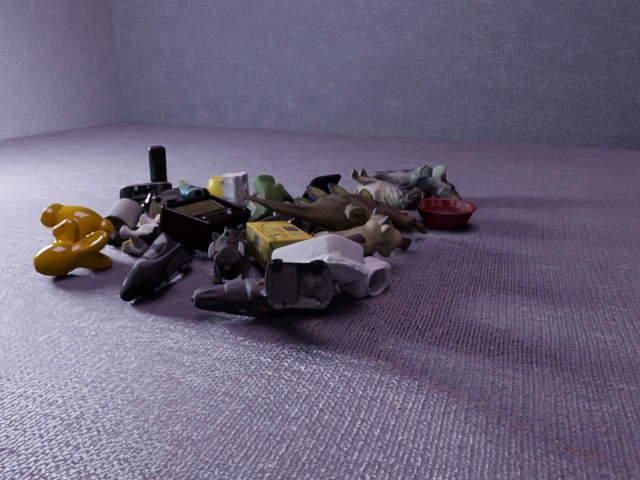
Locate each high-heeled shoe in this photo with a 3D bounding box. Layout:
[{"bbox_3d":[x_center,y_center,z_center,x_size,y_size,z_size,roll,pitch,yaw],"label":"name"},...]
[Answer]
[{"bbox_3d":[-0.333,0.061,1.068,0.145,0.086,0.249,-46,10,-15],"label":"high-heeled shoe"}]

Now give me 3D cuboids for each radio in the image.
[{"bbox_3d":[-0.262,-0.043,1.252,0.131,0.073,0.229,20,17,12],"label":"radio"}]

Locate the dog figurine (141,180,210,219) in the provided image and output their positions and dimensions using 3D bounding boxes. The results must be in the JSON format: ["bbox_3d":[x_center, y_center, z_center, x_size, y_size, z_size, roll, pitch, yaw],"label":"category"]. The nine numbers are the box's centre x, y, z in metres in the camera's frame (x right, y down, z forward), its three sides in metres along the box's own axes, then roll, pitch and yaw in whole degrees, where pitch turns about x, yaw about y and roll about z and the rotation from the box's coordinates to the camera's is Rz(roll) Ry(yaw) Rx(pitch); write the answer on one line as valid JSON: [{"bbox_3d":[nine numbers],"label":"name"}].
[{"bbox_3d":[-0.385,-0.102,1.448,0.191,0.108,0.219,-9,16,-18],"label":"dog figurine"}]

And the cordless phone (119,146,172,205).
[{"bbox_3d":[-0.496,-0.173,1.526,0.146,0.184,0.089,-8,25,-25],"label":"cordless phone"}]

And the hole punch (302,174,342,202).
[{"bbox_3d":[0.018,-0.116,1.530,0.142,0.115,0.092,-18,68,-38],"label":"hole punch"}]

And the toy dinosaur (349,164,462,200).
[{"bbox_3d":[0.238,-0.166,1.653,0.405,0.131,0.192,1,6,14],"label":"toy dinosaur"}]

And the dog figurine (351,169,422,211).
[{"bbox_3d":[0.182,-0.114,1.435,0.191,0.121,0.172,13,12,18],"label":"dog figurine"}]

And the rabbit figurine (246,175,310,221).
[{"bbox_3d":[-0.085,-0.092,1.415,0.170,0.121,0.159,7,17,-32],"label":"rabbit figurine"}]

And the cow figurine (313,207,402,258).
[{"bbox_3d":[0.075,0.007,1.096,0.195,0.127,0.086,-7,23,-15],"label":"cow figurine"}]

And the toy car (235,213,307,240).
[{"bbox_3d":[-0.120,-0.021,1.261,0.202,0.056,0.074,-26,41,-35],"label":"toy car"}]

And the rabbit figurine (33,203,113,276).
[{"bbox_3d":[-0.513,0.018,1.115,0.162,0.121,0.173,11,33,2],"label":"rabbit figurine"}]

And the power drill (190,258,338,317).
[{"bbox_3d":[-0.077,0.086,0.850,0.232,0.086,0.207,2,-19,-20],"label":"power drill"}]

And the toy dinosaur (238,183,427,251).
[{"bbox_3d":[0.053,-0.058,1.226,0.471,0.105,0.199,8,21,-30],"label":"toy dinosaur"}]

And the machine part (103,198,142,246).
[{"bbox_3d":[-0.487,-0.045,1.312,0.079,0.079,0.243,-2,19,-9],"label":"machine part"}]

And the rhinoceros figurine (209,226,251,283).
[{"bbox_3d":[-0.174,0.027,1.058,0.073,0.112,0.190,1,11,-5],"label":"rhinoceros figurine"}]

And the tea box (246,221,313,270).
[{"bbox_3d":[-0.085,0.010,1.102,0.098,0.068,0.170,-4,14,-24],"label":"tea box"}]

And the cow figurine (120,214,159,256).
[{"bbox_3d":[-0.377,-0.016,1.242,0.098,0.068,0.167,11,24,13],"label":"cow figurine"}]

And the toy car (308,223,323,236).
[{"bbox_3d":[-0.003,-0.004,1.246,0.089,0.053,0.202,9,19,14],"label":"toy car"}]
